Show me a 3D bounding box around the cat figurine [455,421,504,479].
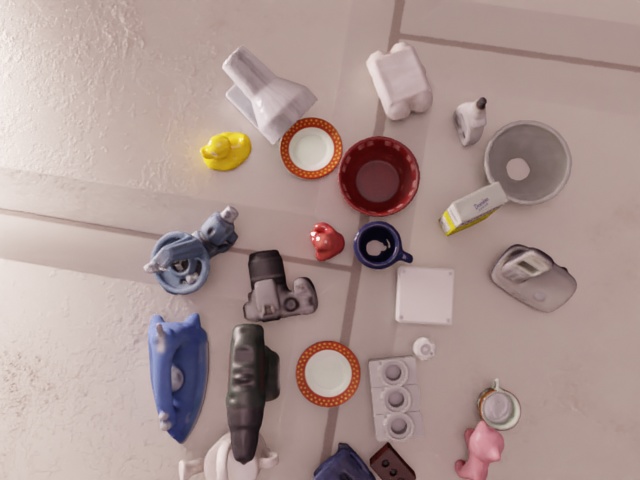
[{"bbox_3d":[0.302,0.398,1.060,0.067,0.118,0.128,14,85,4],"label":"cat figurine"}]

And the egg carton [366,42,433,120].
[{"bbox_3d":[0.163,-0.321,1.157,0.107,0.069,0.150,-21,84,1],"label":"egg carton"}]

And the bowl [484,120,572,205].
[{"bbox_3d":[0.400,-0.146,1.128,0.167,0.075,0.167,0,85,3],"label":"bowl"}]

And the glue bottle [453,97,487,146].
[{"bbox_3d":[0.293,-0.237,1.092,0.037,0.173,0.078,-17,84,1],"label":"glue bottle"}]

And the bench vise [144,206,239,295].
[{"bbox_3d":[-0.249,0.010,1.070,0.121,0.220,0.207,26,86,5],"label":"bench vise"}]

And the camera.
[{"bbox_3d":[-0.084,0.087,1.115,0.143,0.101,0.137,-10,84,2],"label":"camera"}]

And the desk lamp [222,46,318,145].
[{"bbox_3d":[-0.103,-0.271,1.092,0.203,0.213,0.118,44,88,6],"label":"desk lamp"}]

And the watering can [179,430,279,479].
[{"bbox_3d":[-0.166,0.413,1.042,0.173,0.194,0.101,-28,84,0],"label":"watering can"}]

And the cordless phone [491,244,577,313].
[{"bbox_3d":[0.407,0.068,1.052,0.147,0.185,0.094,30,87,5],"label":"cordless phone"}]

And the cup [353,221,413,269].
[{"bbox_3d":[0.123,0.018,1.115,0.117,0.095,0.092,22,86,5],"label":"cup"}]

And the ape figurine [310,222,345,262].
[{"bbox_3d":[0.010,0.004,1.123,0.076,0.092,0.078,16,86,4],"label":"ape figurine"}]

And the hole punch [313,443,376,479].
[{"bbox_3d":[0.047,0.457,1.080,0.101,0.091,0.108,-41,84,-1],"label":"hole punch"}]

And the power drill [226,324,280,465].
[{"bbox_3d":[-0.122,0.267,1.046,0.075,0.208,0.230,-3,84,3],"label":"power drill"}]

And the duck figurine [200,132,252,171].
[{"bbox_3d":[-0.192,-0.186,1.153,0.104,0.086,0.077,-22,84,1],"label":"duck figurine"}]

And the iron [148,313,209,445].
[{"bbox_3d":[-0.282,0.271,1.087,0.118,0.141,0.258,-4,84,3],"label":"iron"}]
